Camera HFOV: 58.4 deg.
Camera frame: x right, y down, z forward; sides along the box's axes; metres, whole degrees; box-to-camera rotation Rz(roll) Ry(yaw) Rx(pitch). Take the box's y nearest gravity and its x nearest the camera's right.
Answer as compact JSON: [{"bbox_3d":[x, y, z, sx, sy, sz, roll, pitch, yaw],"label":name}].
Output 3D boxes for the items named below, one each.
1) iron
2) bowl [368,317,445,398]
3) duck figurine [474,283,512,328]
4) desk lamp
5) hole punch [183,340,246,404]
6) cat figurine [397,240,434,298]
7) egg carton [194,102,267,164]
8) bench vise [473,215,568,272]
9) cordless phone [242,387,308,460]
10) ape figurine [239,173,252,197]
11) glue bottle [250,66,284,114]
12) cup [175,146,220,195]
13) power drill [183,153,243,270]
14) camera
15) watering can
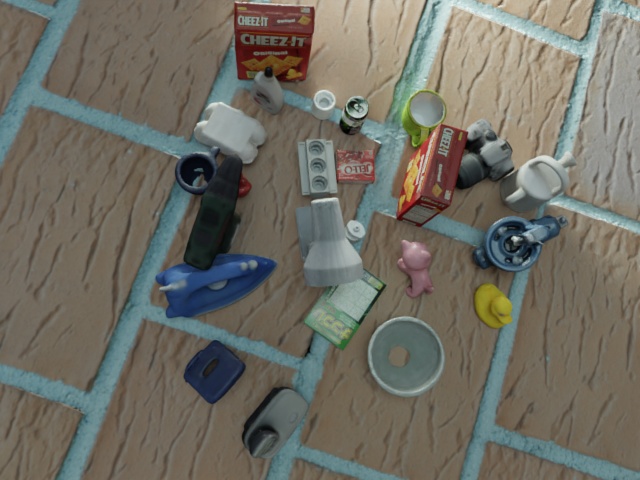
[{"bbox_3d":[-0.208,0.076,1.182,0.258,0.141,0.118,-18,82,-10],"label":"iron"},{"bbox_3d":[0.177,0.250,1.230,0.167,0.074,0.167,1,79,-7],"label":"bowl"},{"bbox_3d":[0.392,0.144,1.270,0.077,0.086,0.104,-21,82,-10],"label":"duck figurine"},{"bbox_3d":[0.011,0.004,1.185,0.118,0.213,0.203,-9,81,-8],"label":"desk lamp"},{"bbox_3d":[-0.218,0.269,1.171,0.101,0.091,0.109,40,78,2],"label":"hole punch"},{"bbox_3d":[0.216,0.058,1.248,0.067,0.117,0.128,-19,82,-10],"label":"cat figurine"},{"bbox_3d":[-0.198,-0.239,1.279,0.150,0.069,0.107,26,78,-1],"label":"egg carton"},{"bbox_3d":[0.449,-0.018,1.238,0.207,0.219,0.121,-42,86,-12],"label":"bench vise"},{"bbox_3d":[-0.086,0.363,1.121,0.094,0.185,0.148,35,78,1],"label":"cordless phone"},{"bbox_3d":[-0.189,-0.134,1.249,0.076,0.092,0.078,-14,81,-9],"label":"ape figurine"},{"bbox_3d":[-0.115,-0.337,1.254,0.078,0.173,0.037,29,78,0],"label":"glue bottle"},{"bbox_3d":[-0.255,-0.145,1.241,0.091,0.095,0.118,34,78,1],"label":"cup"},{"bbox_3d":[-0.209,-0.045,1.170,0.075,0.208,0.230,19,78,-3],"label":"power drill"},{"bbox_3d":[0.360,-0.190,1.321,0.137,0.100,0.143,-31,84,-11],"label":"camera"},{"bbox_3d":[0.493,-0.138,1.279,0.101,0.194,0.173,34,78,1],"label":"watering can"}]
